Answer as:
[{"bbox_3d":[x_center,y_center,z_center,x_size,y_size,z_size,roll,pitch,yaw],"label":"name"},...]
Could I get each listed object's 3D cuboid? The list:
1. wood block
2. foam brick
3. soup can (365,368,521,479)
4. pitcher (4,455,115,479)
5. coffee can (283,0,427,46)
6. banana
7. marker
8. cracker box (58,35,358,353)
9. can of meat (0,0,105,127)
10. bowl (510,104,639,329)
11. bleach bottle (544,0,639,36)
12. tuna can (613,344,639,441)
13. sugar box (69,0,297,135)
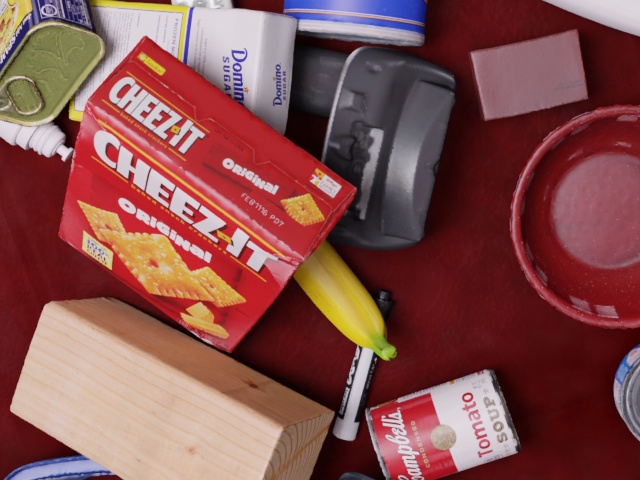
[{"bbox_3d":[-0.108,0.123,0.773,0.206,0.090,0.090,24,99,23],"label":"wood block"},{"bbox_3d":[0.150,-0.120,0.777,0.078,0.051,0.053,-11,98,5],"label":"foam brick"},{"bbox_3d":[0.093,0.144,0.809,0.102,0.068,0.068,-19,96,5],"label":"soup can"},{"bbox_3d":[-0.134,0.253,0.814,0.243,0.145,0.149,-10,127,1],"label":"pitcher"},{"bbox_3d":[0.030,-0.211,0.746,0.103,0.103,0.140,6,98,3],"label":"coffee can"},{"bbox_3d":[-0.006,0.009,0.798,0.037,0.070,0.198,-37,84,-18],"label":"banana"},{"bbox_3d":[0.034,0.097,0.830,0.020,0.020,0.121,16,98,1],"label":"marker"},{"bbox_3d":[-0.088,-0.017,0.728,0.164,0.214,0.072,36,63,-2],"label":"cracker box"},{"bbox_3d":[-0.205,-0.146,0.765,0.102,0.057,0.084,-43,52,34],"label":"can of meat"},{"bbox_3d":[0.218,-0.019,0.784,0.162,0.055,0.162,1,98,4],"label":"bowl"},{"bbox_3d":[0.234,-0.184,0.758,0.251,0.068,0.102,26,99,-2],"label":"bleach bottle"},{"bbox_3d":[0.268,0.116,0.810,0.086,0.033,0.086,1,98,4],"label":"tuna can"},{"bbox_3d":[-0.100,-0.120,0.757,0.176,0.048,0.093,13,101,31],"label":"sugar box"}]
